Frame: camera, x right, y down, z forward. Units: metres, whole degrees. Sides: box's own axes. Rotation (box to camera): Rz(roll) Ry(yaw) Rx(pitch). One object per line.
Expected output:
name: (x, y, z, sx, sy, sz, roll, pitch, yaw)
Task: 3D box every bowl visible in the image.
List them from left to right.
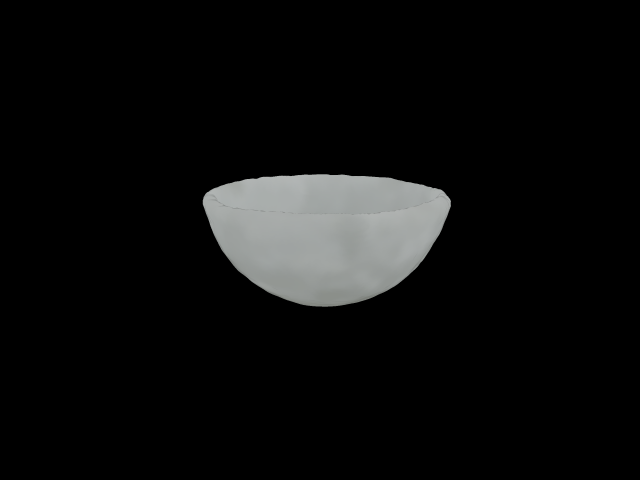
bowl: (0.004, 0.001, 0.400, 0.167, 0.075, 0.167, 0, 15, 0)
